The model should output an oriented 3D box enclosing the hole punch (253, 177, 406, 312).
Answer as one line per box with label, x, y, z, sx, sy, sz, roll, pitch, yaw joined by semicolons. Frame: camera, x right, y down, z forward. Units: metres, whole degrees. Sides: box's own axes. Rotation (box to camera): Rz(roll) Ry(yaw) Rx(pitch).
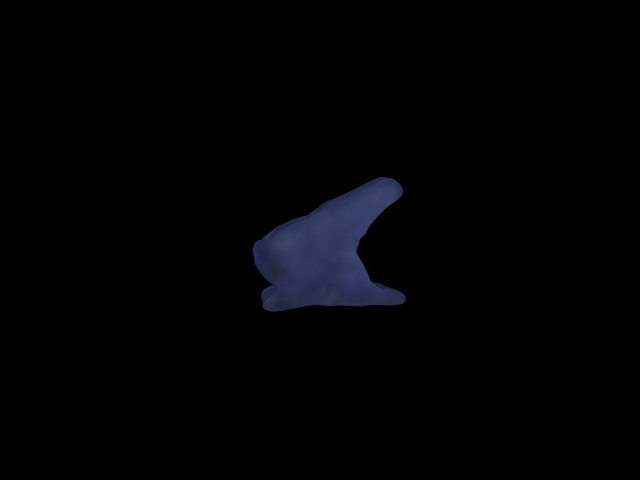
hole punch;0.004;0.001;0.400;0.101;0.091;0.108;0;0;-9
